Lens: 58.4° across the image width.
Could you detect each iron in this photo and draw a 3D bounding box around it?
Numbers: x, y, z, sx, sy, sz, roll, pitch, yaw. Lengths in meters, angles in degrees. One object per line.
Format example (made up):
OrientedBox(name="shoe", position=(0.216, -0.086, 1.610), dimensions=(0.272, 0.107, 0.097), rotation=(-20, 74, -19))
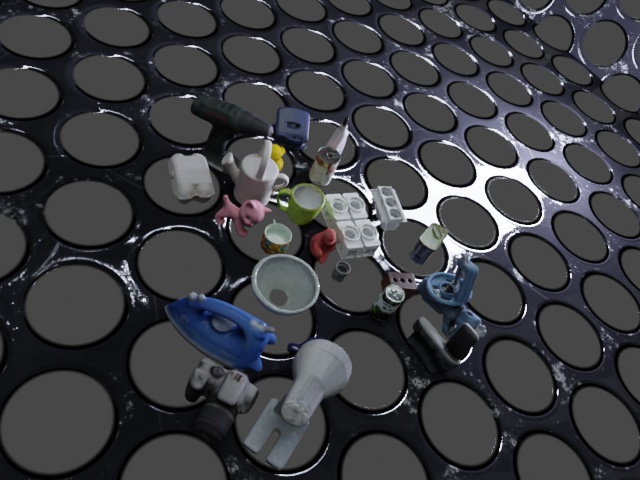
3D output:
OrientedBox(name="iron", position=(-0.216, 0.175, 1.239), dimensions=(0.258, 0.141, 0.119), rotation=(27, 49, 0))

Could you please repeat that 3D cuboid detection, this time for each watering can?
OrientedBox(name="watering can", position=(-0.168, -0.180, 1.501), dimensions=(0.173, 0.194, 0.100), rotation=(-5, 56, -25))

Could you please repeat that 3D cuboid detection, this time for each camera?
OrientedBox(name="camera", position=(-0.210, 0.326, 1.151), dimensions=(0.143, 0.100, 0.137), rotation=(27, 49, 0))

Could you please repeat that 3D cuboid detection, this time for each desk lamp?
OrientedBox(name="desk lamp", position=(-0.039, 0.325, 1.146), dimensions=(0.118, 0.213, 0.203), rotation=(32, 49, 5))

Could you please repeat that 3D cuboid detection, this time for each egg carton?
OrientedBox(name="egg carton", position=(-0.339, -0.163, 1.501), dimensions=(0.107, 0.069, 0.150), rotation=(-5, 56, -26))

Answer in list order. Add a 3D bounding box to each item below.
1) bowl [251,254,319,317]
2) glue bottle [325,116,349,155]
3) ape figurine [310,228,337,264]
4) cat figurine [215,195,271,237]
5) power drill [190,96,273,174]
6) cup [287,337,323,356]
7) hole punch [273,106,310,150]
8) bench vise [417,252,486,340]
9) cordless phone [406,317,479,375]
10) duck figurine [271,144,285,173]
OrientedBox(name="bowl", position=(-0.090, 0.120, 1.378), dimensions=(0.168, 0.074, 0.167), rotation=(11, 51, -14))
OrientedBox(name="glue bottle", position=(0.055, -0.301, 1.701), dimensions=(0.037, 0.173, 0.078), rotation=(39, 50, 10))
OrientedBox(name="ape figurine", position=(0.014, 0.005, 1.498), dimensions=(0.078, 0.092, 0.076), rotation=(-12, 59, -29))
OrientedBox(name="cat figurine", position=(-0.194, -0.073, 1.458), dimensions=(0.128, 0.117, 0.067), rotation=(27, 49, 0))
OrientedBox(name="power drill", position=(-0.245, -0.281, 1.539), dimensions=(0.229, 0.208, 0.076), rotation=(29, 49, 2))
OrientedBox(name="cup", position=(-0.026, 0.272, 1.272), dimensions=(0.118, 0.095, 0.092), rotation=(21, 49, -5))
OrientedBox(name="hole punch", position=(-0.084, -0.336, 1.727), dimensions=(0.109, 0.091, 0.101), rotation=(7, 52, -17))
OrientedBox(name="bench vise", position=(0.363, 0.139, 1.452), dimensions=(0.207, 0.219, 0.122), rotation=(40, 50, 11))
OrientedBox(name="cordless phone", position=(0.303, 0.228, 1.380), dimensions=(0.094, 0.185, 0.147), rotation=(-26, 67, -35))
OrientedBox(name="duck figurine", position=(-0.143, -0.233, 1.625), dimensions=(0.105, 0.086, 0.077), rotation=(-26, 66, -35))
